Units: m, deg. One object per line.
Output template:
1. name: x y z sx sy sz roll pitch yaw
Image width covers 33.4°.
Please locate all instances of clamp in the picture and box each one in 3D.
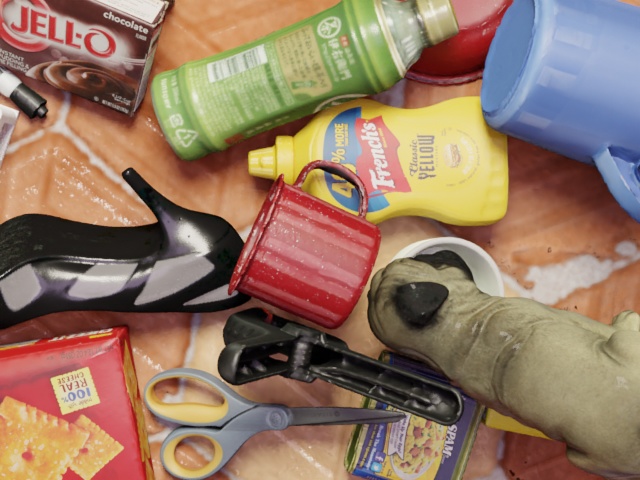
1. clamp: -0.021 0.077 0.730 0.164 0.210 0.036 15 92 -28

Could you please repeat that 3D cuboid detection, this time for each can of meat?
1. can of meat: 0.072 0.143 0.816 0.084 0.057 0.102 18 91 -2

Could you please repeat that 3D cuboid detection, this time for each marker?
1. marker: -0.254 -0.133 0.802 0.121 0.020 0.020 40 90 -5

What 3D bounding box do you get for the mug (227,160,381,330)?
1. mug: -0.005 0.001 0.749 0.081 0.093 0.117 24 78 -7

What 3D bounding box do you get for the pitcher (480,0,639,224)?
1. pitcher: 0.242 -0.088 0.756 0.242 0.149 0.145 16 110 -10

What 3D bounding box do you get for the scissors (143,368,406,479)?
1. scissors: -0.041 0.150 0.806 0.202 0.016 0.096 13 102 13

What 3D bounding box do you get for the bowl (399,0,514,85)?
1. bowl: 0.097 -0.199 0.800 0.162 0.055 0.162 0 93 -4

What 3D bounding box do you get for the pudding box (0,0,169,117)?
1. pudding box: -0.174 -0.150 0.772 0.113 0.090 0.039 20 47 -5

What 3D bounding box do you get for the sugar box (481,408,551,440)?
1. sugar box: 0.217 0.115 0.828 0.176 0.048 0.093 12 92 -2

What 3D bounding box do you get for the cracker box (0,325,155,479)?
1. cracker box: -0.208 0.183 0.795 0.164 0.072 0.214 -9 94 -2

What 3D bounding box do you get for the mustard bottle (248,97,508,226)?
1. mustard bottle: 0.042 -0.058 0.802 0.191 0.058 0.096 -1 86 -2
